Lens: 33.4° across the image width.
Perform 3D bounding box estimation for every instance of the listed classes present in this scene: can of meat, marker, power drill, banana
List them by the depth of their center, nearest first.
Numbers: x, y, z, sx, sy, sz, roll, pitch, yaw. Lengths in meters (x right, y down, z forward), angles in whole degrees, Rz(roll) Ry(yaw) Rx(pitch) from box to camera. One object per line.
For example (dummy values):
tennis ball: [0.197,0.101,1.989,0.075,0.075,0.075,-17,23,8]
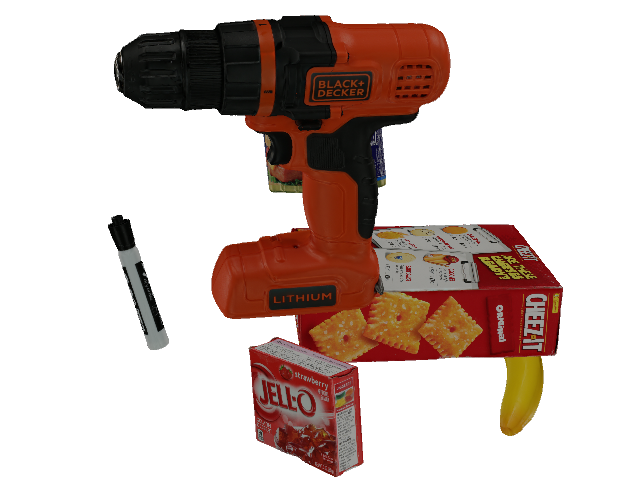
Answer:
power drill: [-0.024,-0.040,0.622,0.184,0.188,0.057,-3,39,-11]
can of meat: [0.001,-0.081,0.811,0.102,0.084,0.057,4,14,44]
marker: [-0.155,0.036,0.905,0.020,0.121,0.020,-14,18,4]
banana: [0.198,0.129,1.119,0.069,0.037,0.198,-23,32,6]

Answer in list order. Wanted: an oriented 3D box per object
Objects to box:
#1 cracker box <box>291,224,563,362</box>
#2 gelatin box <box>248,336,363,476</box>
cracker box: [0.083,0.044,0.932,0.213,0.072,0.164,-1,20,-4]
gelatin box: [-0.012,0.114,0.742,0.030,0.073,0.089,-17,21,-40]
